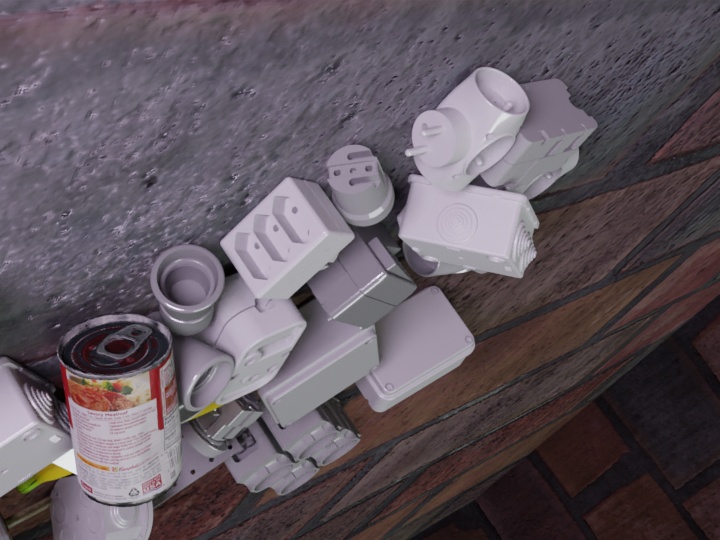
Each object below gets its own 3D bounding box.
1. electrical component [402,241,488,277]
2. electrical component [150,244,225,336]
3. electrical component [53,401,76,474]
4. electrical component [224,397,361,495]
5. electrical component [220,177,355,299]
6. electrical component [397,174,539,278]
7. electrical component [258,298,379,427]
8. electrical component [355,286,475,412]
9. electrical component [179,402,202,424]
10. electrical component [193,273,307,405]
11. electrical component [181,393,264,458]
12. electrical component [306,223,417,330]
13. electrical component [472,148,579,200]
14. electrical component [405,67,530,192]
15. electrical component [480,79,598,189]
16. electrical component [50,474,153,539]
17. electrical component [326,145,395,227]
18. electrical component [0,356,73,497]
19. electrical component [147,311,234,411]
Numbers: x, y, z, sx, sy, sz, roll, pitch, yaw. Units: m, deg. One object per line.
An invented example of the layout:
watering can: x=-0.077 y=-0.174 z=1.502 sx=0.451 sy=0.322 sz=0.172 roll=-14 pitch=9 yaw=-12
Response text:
electrical component: x=0.089 y=-0.020 z=0.883 sx=0.077 sy=0.079 sz=0.044 roll=-22 pitch=122 yaw=-36
electrical component: x=-0.108 y=0.016 z=0.672 sx=0.044 sy=0.044 sz=0.065 roll=-29 pitch=166 yaw=-19
electrical component: x=-0.185 y=0.104 z=0.737 sx=0.055 sy=0.066 sz=0.048 roll=-46 pitch=125 yaw=9
electrical component: x=-0.070 y=0.178 z=1.123 sx=0.105 sy=0.060 sz=0.186 roll=-36 pitch=162 yaw=2
electrical component: x=-0.038 y=-0.019 z=0.698 sx=0.066 sy=0.047 sz=0.077 roll=-42 pitch=161 yaw=19
electrical component: x=0.081 y=-0.030 z=0.804 sx=0.100 sy=0.100 sz=0.048 roll=34 pitch=69 yaw=-71
electrical component: x=-0.042 y=0.074 z=0.914 sx=0.109 sy=0.056 sz=0.108 roll=-33 pitch=162 yaw=-9
electrical component: x=0.045 y=0.075 z=1.041 sx=0.113 sy=0.078 sz=0.057 roll=-29 pitch=164 yaw=-20
electrical component: x=-0.137 y=0.085 z=0.785 sx=0.040 sy=0.046 sz=0.040 roll=-32 pitch=162 yaw=-12
electrical component: x=-0.085 y=0.043 z=0.751 sx=0.054 sy=0.059 sz=0.095 roll=-22 pitch=158 yaw=-35
electrical component: x=-0.122 y=0.128 z=0.927 sx=0.055 sy=0.048 sz=0.066 roll=-46 pitch=161 yaw=7
electrical component: x=0.000 y=0.000 z=0.791 sx=0.061 sy=0.061 sz=0.096 roll=-39 pitch=162 yaw=10
electrical component: x=0.124 y=-0.075 z=0.854 sx=0.077 sy=0.044 sz=0.079 roll=-27 pitch=160 yaw=-26
electrical component: x=0.061 y=-0.088 z=0.704 sx=0.079 sy=0.044 sz=0.077 roll=-18 pitch=156 yaw=-43
electrical component: x=0.117 y=-0.097 z=0.774 sx=0.089 sy=0.050 sz=0.055 roll=-18 pitch=155 yaw=-44
electrical component: x=-0.214 y=0.200 z=0.889 sx=0.080 sy=0.080 sz=0.051 roll=-45 pitch=155 yaw=27
electrical component: x=-0.001 y=-0.055 z=0.689 sx=0.040 sy=0.040 sz=0.046 roll=-34 pitch=157 yaw=-3
electrical component: x=-0.231 y=0.106 z=0.665 sx=0.100 sy=0.048 sz=0.099 roll=-34 pitch=163 yaw=-7
electrical component: x=-0.121 y=0.057 z=0.710 sx=0.044 sy=0.065 sz=0.044 roll=-42 pitch=153 yaw=-27
